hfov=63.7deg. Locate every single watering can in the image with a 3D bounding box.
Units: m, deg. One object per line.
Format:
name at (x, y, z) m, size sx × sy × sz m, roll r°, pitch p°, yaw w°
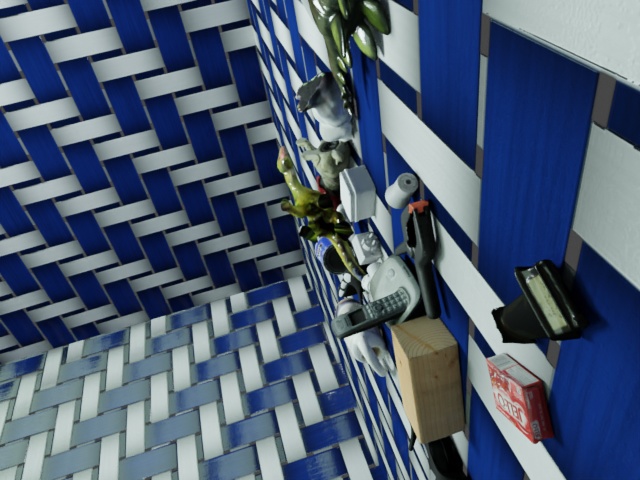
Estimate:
watering can at (0.107, 0.252, 1.477) m, size 0.341 × 0.104 × 0.229 m, roll 57°, pitch -176°, yaw -38°

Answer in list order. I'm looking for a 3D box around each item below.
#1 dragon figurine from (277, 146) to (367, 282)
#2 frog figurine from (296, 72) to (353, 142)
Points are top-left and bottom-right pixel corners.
dragon figurine at (0.004, -0.069, 1.379) m, size 0.406 × 0.122 × 0.246 m, roll 55°, pitch -170°, yaw -18°
frog figurine at (0.032, -0.277, 1.107) m, size 0.157 × 0.122 × 0.139 m, roll 36°, pitch -173°, yaw -32°
